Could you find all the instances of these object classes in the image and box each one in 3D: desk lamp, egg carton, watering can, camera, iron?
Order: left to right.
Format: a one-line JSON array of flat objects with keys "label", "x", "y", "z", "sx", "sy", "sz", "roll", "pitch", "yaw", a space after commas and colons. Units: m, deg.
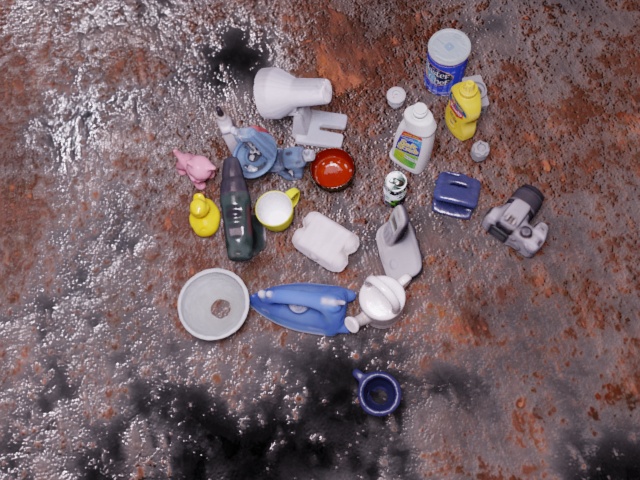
[{"label": "iron", "x": -0.053, "y": 0.139, "z": 1.279, "sx": 0.258, "sy": 0.141, "sz": 0.119, "roll": 6, "pitch": 73, "yaw": 7}, {"label": "desk lamp", "x": -0.043, "y": -0.326, "z": 1.390, "sx": 0.203, "sy": 0.214, "sz": 0.118, "roll": 9, "pitch": 73, "yaw": 8}, {"label": "egg carton", "x": 0.012, "y": 0.005, "z": 1.355, "sx": 0.150, "sy": 0.069, "sz": 0.107, "roll": 31, "pitch": 77, "yaw": 14}, {"label": "watering can", "x": 0.130, "y": 0.134, "z": 1.237, "sx": 0.100, "sy": 0.194, "sz": 0.173, "roll": 25, "pitch": 76, "yaw": 13}, {"label": "camera", "x": 0.469, "y": -0.055, "z": 1.318, "sx": 0.143, "sy": 0.101, "sz": 0.137, "roll": 37, "pitch": 79, "yaw": 15}]

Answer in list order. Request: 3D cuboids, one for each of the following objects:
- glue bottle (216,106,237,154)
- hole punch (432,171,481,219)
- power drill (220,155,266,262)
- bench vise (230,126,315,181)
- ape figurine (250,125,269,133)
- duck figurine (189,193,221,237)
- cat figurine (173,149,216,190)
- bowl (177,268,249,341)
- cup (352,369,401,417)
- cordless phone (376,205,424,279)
[{"label": "glue bottle", "x": -0.230, "y": -0.280, "z": 1.412, "sx": 0.037, "sy": 0.173, "sz": 0.078, "roll": -17, "pitch": 71, "yaw": 0}, {"label": "hole punch", "x": 0.321, "y": -0.115, "z": 1.355, "sx": 0.108, "sy": 0.091, "sz": 0.101, "roll": 14, "pitch": 74, "yaw": 9}, {"label": "power drill", "x": -0.180, "y": -0.051, "z": 1.316, "sx": 0.075, "sy": 0.208, "sz": 0.229, "roll": -8, "pitch": 72, "yaw": 3}, {"label": "bench vise", "x": -0.124, "y": -0.221, "z": 1.360, "sx": 0.207, "sy": 0.220, "sz": 0.121, "roll": -17, "pitch": 71, "yaw": 0}, {"label": "ape figurine", "x": -0.163, "y": -0.259, "z": 1.443, "sx": 0.076, "sy": 0.092, "sz": 0.077, "roll": -43, "pitch": 74, "yaw": -9}, {"label": "duck figurine", "x": -0.288, "y": -0.064, "z": 1.394, "sx": 0.077, "sy": 0.086, "sz": 0.104, "roll": -9, "pitch": 72, "yaw": 2}, {"label": "cat figurine", "x": -0.312, "y": -0.184, "z": 1.418, "sx": 0.127, "sy": 0.118, "sz": 0.067, "roll": 36, "pitch": 79, "yaw": 15}, {"label": "bowl", "x": -0.238, "y": 0.154, "z": 1.326, "sx": 0.167, "sy": 0.075, "sz": 0.167, "roll": -1, "pitch": 72, "yaw": 5}, {"label": "cup", "x": 0.116, "y": 0.324, "z": 1.230, "sx": 0.117, "sy": 0.095, "sz": 0.092, "roll": 39, "pitch": 79, "yaw": 15}, {"label": "cordless phone", "x": 0.181, "y": 0.009, "z": 1.278, "sx": 0.094, "sy": 0.185, "sz": 0.147, "roll": -17, "pitch": 71, "yaw": 0}]
